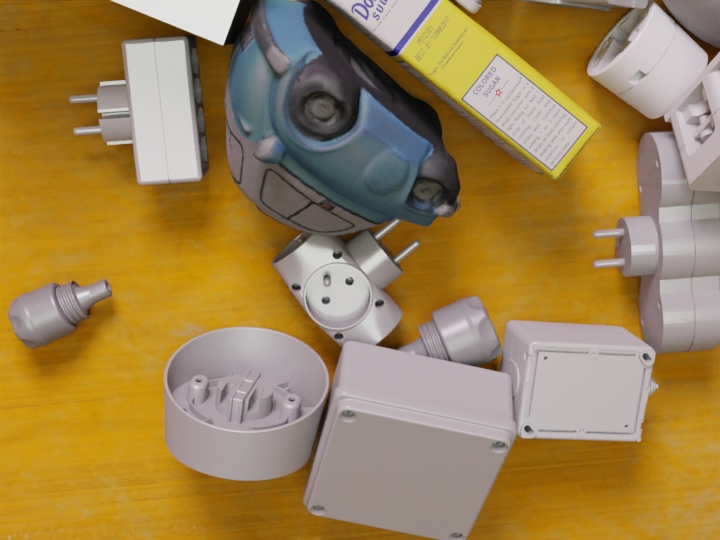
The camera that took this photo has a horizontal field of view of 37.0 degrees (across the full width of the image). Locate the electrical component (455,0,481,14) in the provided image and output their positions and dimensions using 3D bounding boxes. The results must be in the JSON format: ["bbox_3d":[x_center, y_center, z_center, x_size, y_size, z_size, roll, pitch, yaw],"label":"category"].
[{"bbox_3d":[0.045,-0.194,0.594,0.100,0.099,0.048,37,112,-9],"label":"electrical component"}]

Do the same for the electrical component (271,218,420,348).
[{"bbox_3d":[0.000,0.000,0.662,0.079,0.044,0.077,-39,101,7],"label":"electrical component"}]

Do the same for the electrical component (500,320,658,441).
[{"bbox_3d":[0.139,0.068,0.678,0.096,0.061,0.061,4,103,-11],"label":"electrical component"}]

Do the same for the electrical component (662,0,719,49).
[{"bbox_3d":[0.217,-0.176,0.627,0.077,0.043,0.079,24,70,-29],"label":"electrical component"}]

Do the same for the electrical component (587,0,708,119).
[{"bbox_3d":[0.171,-0.123,0.637,0.047,0.055,0.055,36,99,-13],"label":"electrical component"}]

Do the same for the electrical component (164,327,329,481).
[{"bbox_3d":[-0.071,0.082,0.654,0.099,0.099,0.064,8,108,-4],"label":"electrical component"}]

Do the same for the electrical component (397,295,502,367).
[{"bbox_3d":[0.054,0.046,0.675,0.062,0.043,0.043,-24,102,4],"label":"electrical component"}]

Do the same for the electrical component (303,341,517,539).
[{"bbox_3d":[0.029,0.107,0.662,0.109,0.056,0.108,12,130,-5],"label":"electrical component"}]

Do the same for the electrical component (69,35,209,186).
[{"bbox_3d":[-0.133,-0.094,0.635,0.076,0.047,0.083,-4,103,-2],"label":"electrical component"}]

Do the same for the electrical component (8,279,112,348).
[{"bbox_3d":[-0.184,0.023,0.666,0.061,0.035,0.035,-24,102,1],"label":"electrical component"}]

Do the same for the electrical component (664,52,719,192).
[{"bbox_3d":[0.283,-0.084,0.595,0.186,0.105,0.060,2,62,-16],"label":"electrical component"}]

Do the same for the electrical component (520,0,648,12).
[{"bbox_3d":[0.135,-0.210,0.604,0.079,0.063,0.121,-6,107,-43],"label":"electrical component"}]

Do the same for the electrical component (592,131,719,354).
[{"bbox_3d":[0.180,-0.015,0.661,0.074,0.052,0.138,-4,103,-1],"label":"electrical component"}]
